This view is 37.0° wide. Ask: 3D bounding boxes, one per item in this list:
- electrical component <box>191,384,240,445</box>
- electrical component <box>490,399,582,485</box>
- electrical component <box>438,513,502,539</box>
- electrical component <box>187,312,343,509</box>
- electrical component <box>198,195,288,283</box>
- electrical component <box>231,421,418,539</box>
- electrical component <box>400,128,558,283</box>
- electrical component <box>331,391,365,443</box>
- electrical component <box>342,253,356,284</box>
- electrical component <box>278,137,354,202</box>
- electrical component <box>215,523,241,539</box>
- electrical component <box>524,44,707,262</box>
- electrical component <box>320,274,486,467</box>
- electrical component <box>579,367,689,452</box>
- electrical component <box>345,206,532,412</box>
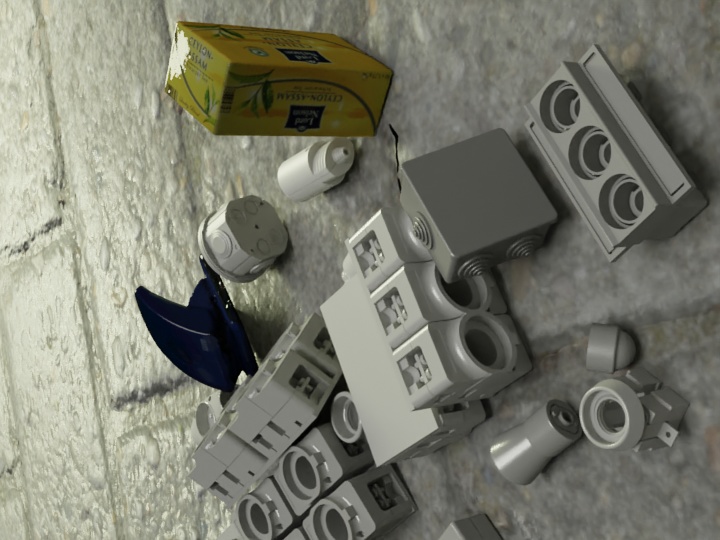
[{"bbox_3d":[-0.140,0.174,1.146,0.077,0.044,0.079,-48,57,42],"label":"electrical component"},{"bbox_3d":[0.134,0.126,0.803,0.065,0.044,0.044,-48,57,37],"label":"electrical component"},{"bbox_3d":[0.068,0.246,0.866,0.047,0.076,0.083,54,132,33],"label":"electrical component"},{"bbox_3d":[-0.088,0.131,1.016,0.060,0.105,0.186,37,131,-4],"label":"electrical component"},{"bbox_3d":[-0.116,-0.032,1.071,0.051,0.080,0.080,-36,66,42],"label":"electrical component"},{"bbox_3d":[-0.043,0.227,1.002,0.105,0.060,0.186,57,134,19],"label":"electrical component"},{"bbox_3d":[0.085,-0.047,0.803,0.048,0.100,0.099,97,149,-61],"label":"electrical component"},{"bbox_3d":[0.009,0.126,0.946,0.045,0.055,0.045,6,98,51],"label":"electrical component"},{"bbox_3d":[0.000,0.000,0.964,0.035,0.035,0.061,59,136,30],"label":"electrical component"},{"bbox_3d":[-0.036,-0.095,0.993,0.081,0.043,0.043,-23,75,50],"label":"electrical component"},{"bbox_3d":[-0.117,0.296,1.120,0.048,0.066,0.055,-45,60,2],"label":"electrical component"},{"bbox_3d":[0.172,-0.078,0.719,0.078,0.063,0.121,-51,55,41],"label":"electrical component"},{"bbox_3d":[0.037,0.075,0.902,0.089,0.062,0.150,-42,61,45],"label":"electrical component"},{"bbox_3d":[0.182,0.096,0.726,0.066,0.055,0.048,41,124,41],"label":"electrical component"},{"bbox_3d":[0.063,0.025,0.842,0.062,0.089,0.150,-43,61,44],"label":"electrical component"}]
